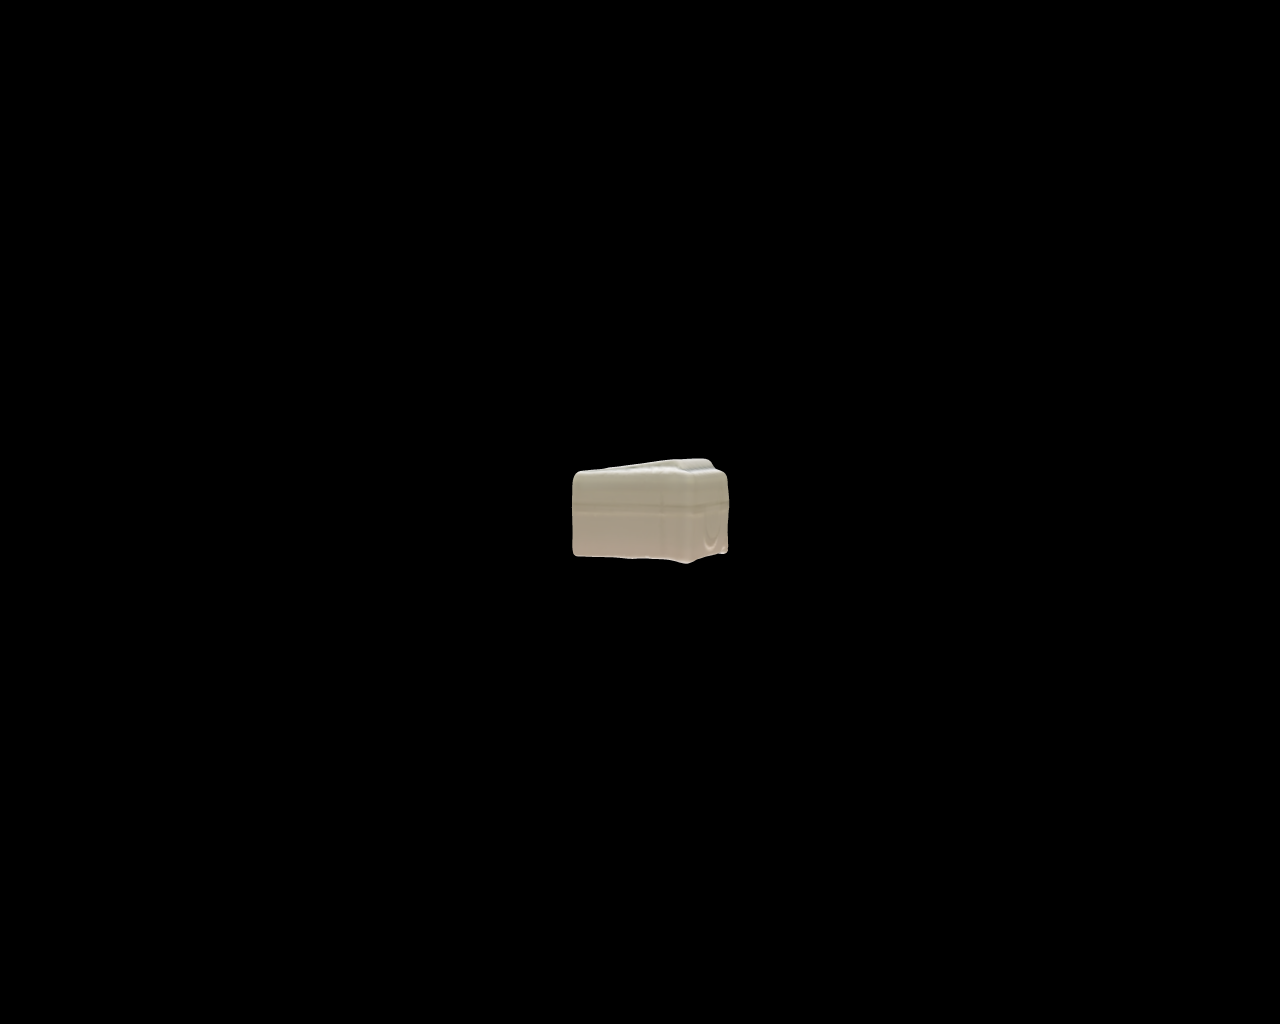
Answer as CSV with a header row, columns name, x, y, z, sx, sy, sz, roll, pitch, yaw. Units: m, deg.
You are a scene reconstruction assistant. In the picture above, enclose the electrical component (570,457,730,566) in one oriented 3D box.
name,x,y,z,sx,sy,sz,roll,pitch,yaw
electrical component,0.001,-0.003,0.650,0.096,0.061,0.062,2,4,27
